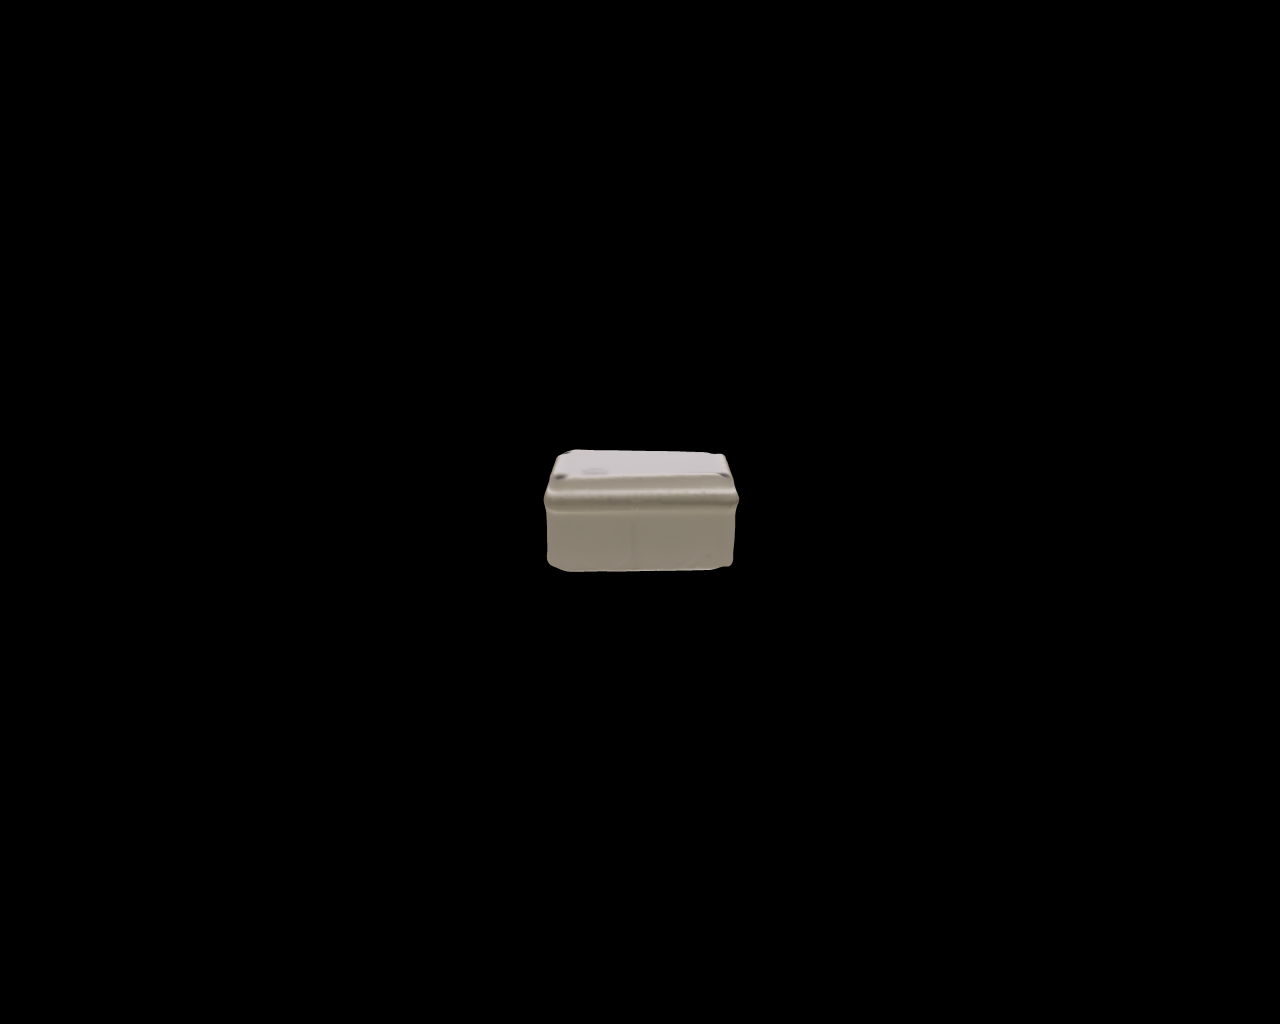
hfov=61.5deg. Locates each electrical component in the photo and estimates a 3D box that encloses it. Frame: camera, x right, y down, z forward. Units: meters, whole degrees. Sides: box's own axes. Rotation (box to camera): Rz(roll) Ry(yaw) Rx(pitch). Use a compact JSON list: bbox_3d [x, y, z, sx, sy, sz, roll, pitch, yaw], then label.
[{"bbox_3d":[0.001,-0.003,0.650,0.113,0.057,0.078,0,16,0],"label":"electrical component"}]
